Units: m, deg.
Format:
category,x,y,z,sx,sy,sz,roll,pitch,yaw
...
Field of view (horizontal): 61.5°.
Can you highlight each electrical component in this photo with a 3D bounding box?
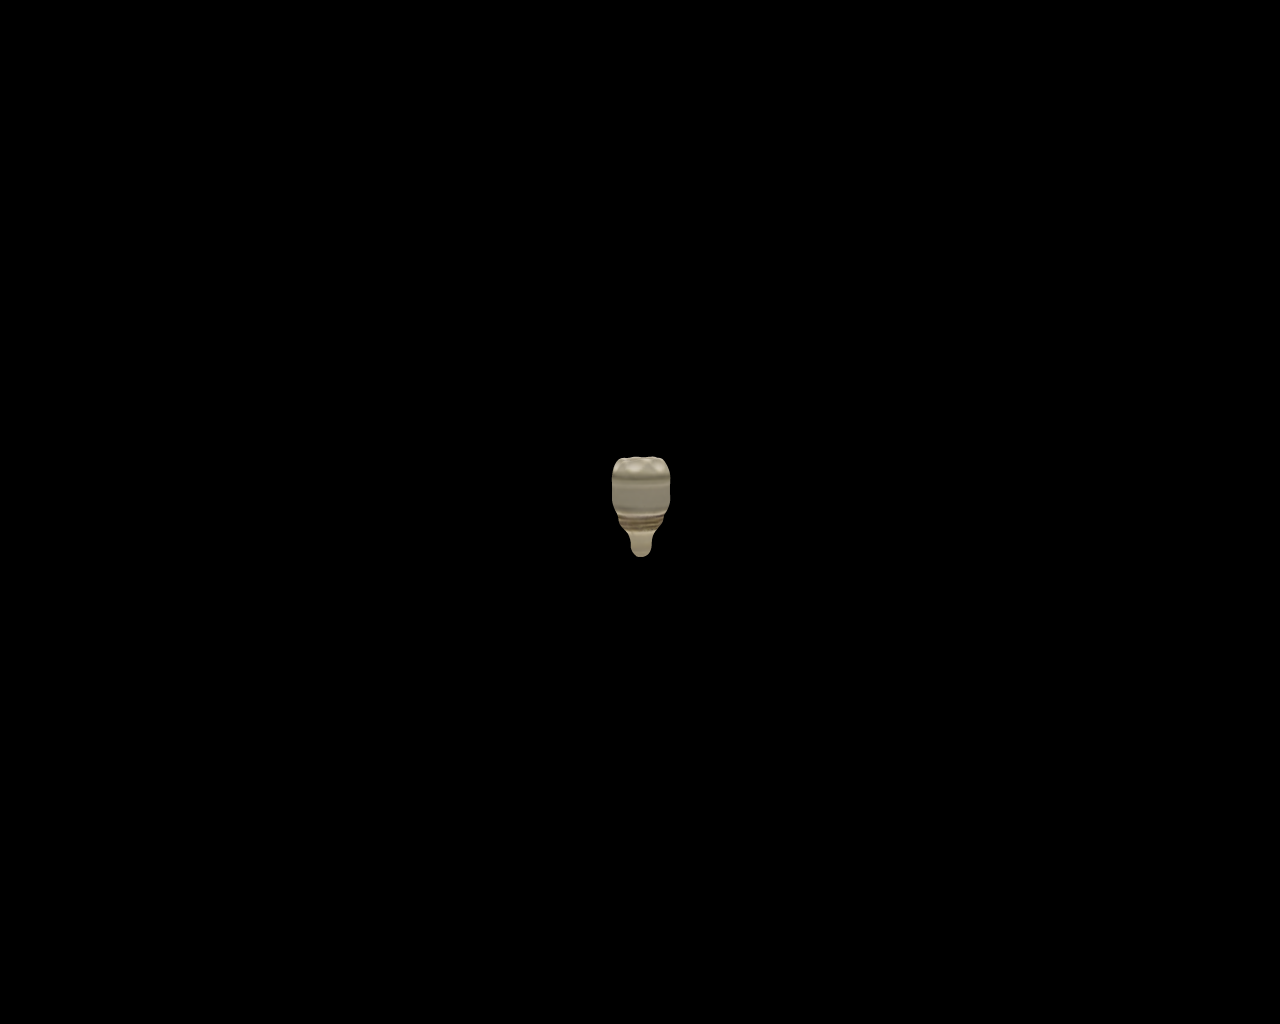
category,x,y,z,sx,sy,sz,roll,pitch,yaw
electrical component,0.001,-0.003,0.650,0.035,0.061,0.035,0,7,0
